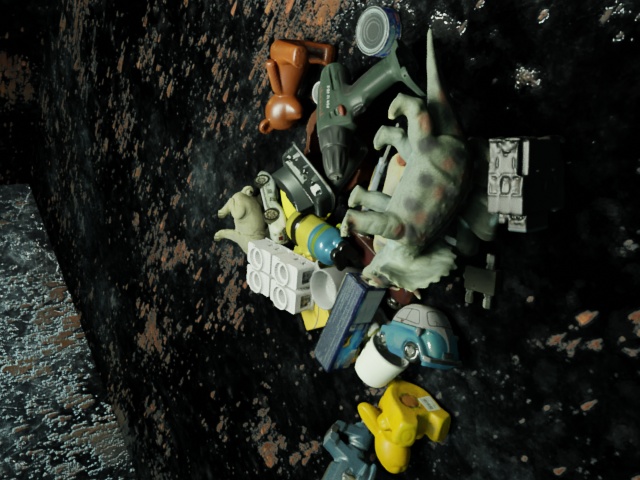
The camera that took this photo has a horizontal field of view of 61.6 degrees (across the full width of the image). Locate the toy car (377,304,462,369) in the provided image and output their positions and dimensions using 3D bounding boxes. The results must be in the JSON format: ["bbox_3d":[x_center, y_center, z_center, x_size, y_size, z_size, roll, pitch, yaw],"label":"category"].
[{"bbox_3d":[0.182,0.166,0.962,0.162,0.109,0.103,14,87,60],"label":"toy car"}]

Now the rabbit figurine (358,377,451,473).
[{"bbox_3d":[0.143,0.362,1.027,0.163,0.122,0.173,36,125,45],"label":"rabbit figurine"}]

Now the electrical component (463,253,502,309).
[{"bbox_3d":[0.266,0.064,0.887,0.063,0.021,0.093,17,112,47],"label":"electrical component"}]

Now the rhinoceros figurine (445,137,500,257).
[{"bbox_3d":[0.245,-0.065,0.843,0.112,0.073,0.190,16,110,46],"label":"rhinoceros figurine"}]

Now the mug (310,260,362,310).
[{"bbox_3d":[0.039,0.084,1.096,0.110,0.107,0.080,58,135,30],"label":"mug"}]

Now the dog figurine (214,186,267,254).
[{"bbox_3d":[-0.146,-0.020,1.316,0.191,0.121,0.172,31,126,25],"label":"dog figurine"}]

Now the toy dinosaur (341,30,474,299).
[{"bbox_3d":[0.157,-0.084,0.806,0.131,0.192,0.404,-81,14,-72],"label":"toy dinosaur"}]

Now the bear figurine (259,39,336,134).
[{"bbox_3d":[-0.056,-0.309,1.112,0.132,0.120,0.195,27,120,40],"label":"bear figurine"}]

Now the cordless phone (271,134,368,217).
[{"bbox_3d":[0.003,-0.150,1.039,0.184,0.088,0.147,-51,61,30],"label":"cordless phone"}]

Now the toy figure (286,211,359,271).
[{"bbox_3d":[0.001,-0.005,1.079,0.180,0.082,0.089,32,136,53],"label":"toy figure"}]

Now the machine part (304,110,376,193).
[{"bbox_3d":[0.042,-0.182,1.073,0.180,0.056,0.179,16,111,46],"label":"machine part"}]

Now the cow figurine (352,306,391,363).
[{"bbox_3d":[0.072,0.188,1.110,0.167,0.068,0.098,-54,53,38],"label":"cow figurine"}]

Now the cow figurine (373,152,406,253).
[{"bbox_3d":[0.137,-0.060,0.952,0.127,0.085,0.194,-94,17,-81],"label":"cow figurine"}]

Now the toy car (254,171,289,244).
[{"bbox_3d":[-0.112,-0.077,1.243,0.073,0.056,0.202,87,168,-49],"label":"toy car"}]

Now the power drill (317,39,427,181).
[{"bbox_3d":[0.082,-0.235,0.935,0.207,0.086,0.232,-30,55,36],"label":"power drill"}]

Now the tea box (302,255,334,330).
[{"bbox_3d":[-0.003,0.104,1.181,0.098,0.068,0.169,-28,78,50],"label":"tea box"}]

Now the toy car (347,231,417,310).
[{"bbox_3d":[0.118,0.043,1.033,0.202,0.053,0.089,50,145,36],"label":"toy car"}]

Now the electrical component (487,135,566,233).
[{"bbox_3d":[0.291,-0.079,0.753,0.058,0.115,0.134,9,106,54],"label":"electrical component"}]

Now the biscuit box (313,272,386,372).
[{"bbox_3d":[0.053,0.159,1.034,0.063,0.059,0.202,46,123,42],"label":"biscuit box"}]

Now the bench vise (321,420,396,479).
[{"bbox_3d":[0.104,0.482,1.088,0.241,0.224,0.128,30,131,7],"label":"bench vise"}]
